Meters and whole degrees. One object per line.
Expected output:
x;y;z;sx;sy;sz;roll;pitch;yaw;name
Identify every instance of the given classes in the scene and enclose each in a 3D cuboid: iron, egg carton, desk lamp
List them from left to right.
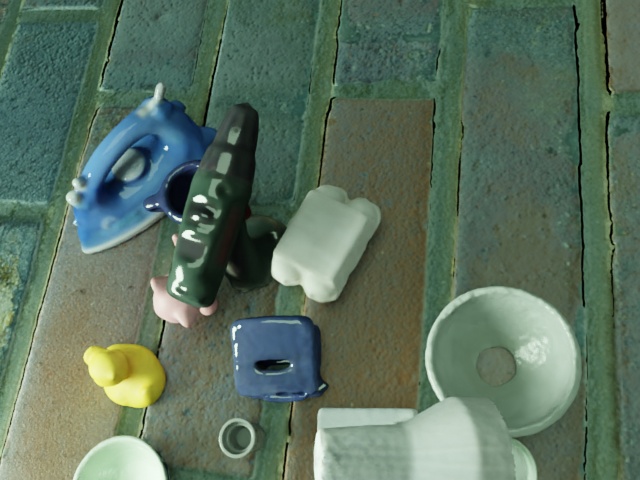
-0.266;-0.097;0.788;0.118;0.141;0.258;38;81;19;iron
0.007;0.003;0.746;0.107;0.069;0.150;25;78;17;egg carton
0.080;0.223;0.581;0.203;0.214;0.118;-3;71;9;desk lamp

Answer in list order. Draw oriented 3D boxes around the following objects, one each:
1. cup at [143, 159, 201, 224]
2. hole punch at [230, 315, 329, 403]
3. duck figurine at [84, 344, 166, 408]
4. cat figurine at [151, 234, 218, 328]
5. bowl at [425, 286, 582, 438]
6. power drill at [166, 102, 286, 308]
-0.169;-0.046;0.779;0.117;0.095;0.091;-13;70;5;cup
-0.050;0.145;0.696;0.108;0.091;0.101;-4;71;9;hole punch
-0.253;0.168;0.726;0.104;0.086;0.077;30;79;18;duck figurine
-0.177;0.055;0.734;0.067;0.118;0.128;-5;71;8;cat figurine
0.206;0.141;0.662;0.167;0.075;0.167;-3;71;9;bowl
-0.104;-0.022;0.699;0.075;0.209;0.230;14;75;15;power drill
